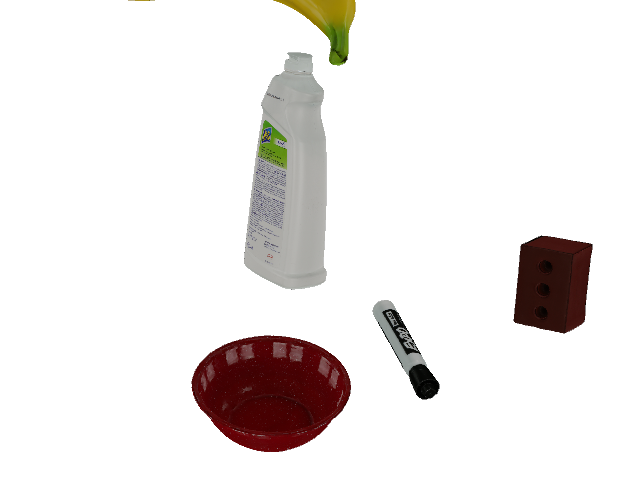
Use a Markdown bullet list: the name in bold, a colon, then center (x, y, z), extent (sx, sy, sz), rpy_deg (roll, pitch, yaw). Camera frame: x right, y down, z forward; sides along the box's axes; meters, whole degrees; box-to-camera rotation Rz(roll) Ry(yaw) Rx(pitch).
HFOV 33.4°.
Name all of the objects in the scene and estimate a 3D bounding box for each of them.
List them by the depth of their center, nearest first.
- **banana**: center (-0.050, -0.161, 0.661), extent (0.198, 0.069, 0.037), rpy_deg (21, -33, 32)
- **marker**: center (0.066, 0.085, 0.836), extent (0.020, 0.020, 0.121), rpy_deg (0, 28, -15)
- **foam brick**: center (0.215, 0.040, 0.985), extent (0.053, 0.078, 0.051), rpy_deg (11, 17, 32)
- **bowl**: center (-0.050, 0.166, 1.094), extent (0.162, 0.055, 0.162), rpy_deg (1, 31, -1)
- **bleach bottle**: center (-0.030, -0.080, 1.184), extent (0.067, 0.251, 0.103), rpy_deg (-9, 24, -40)
